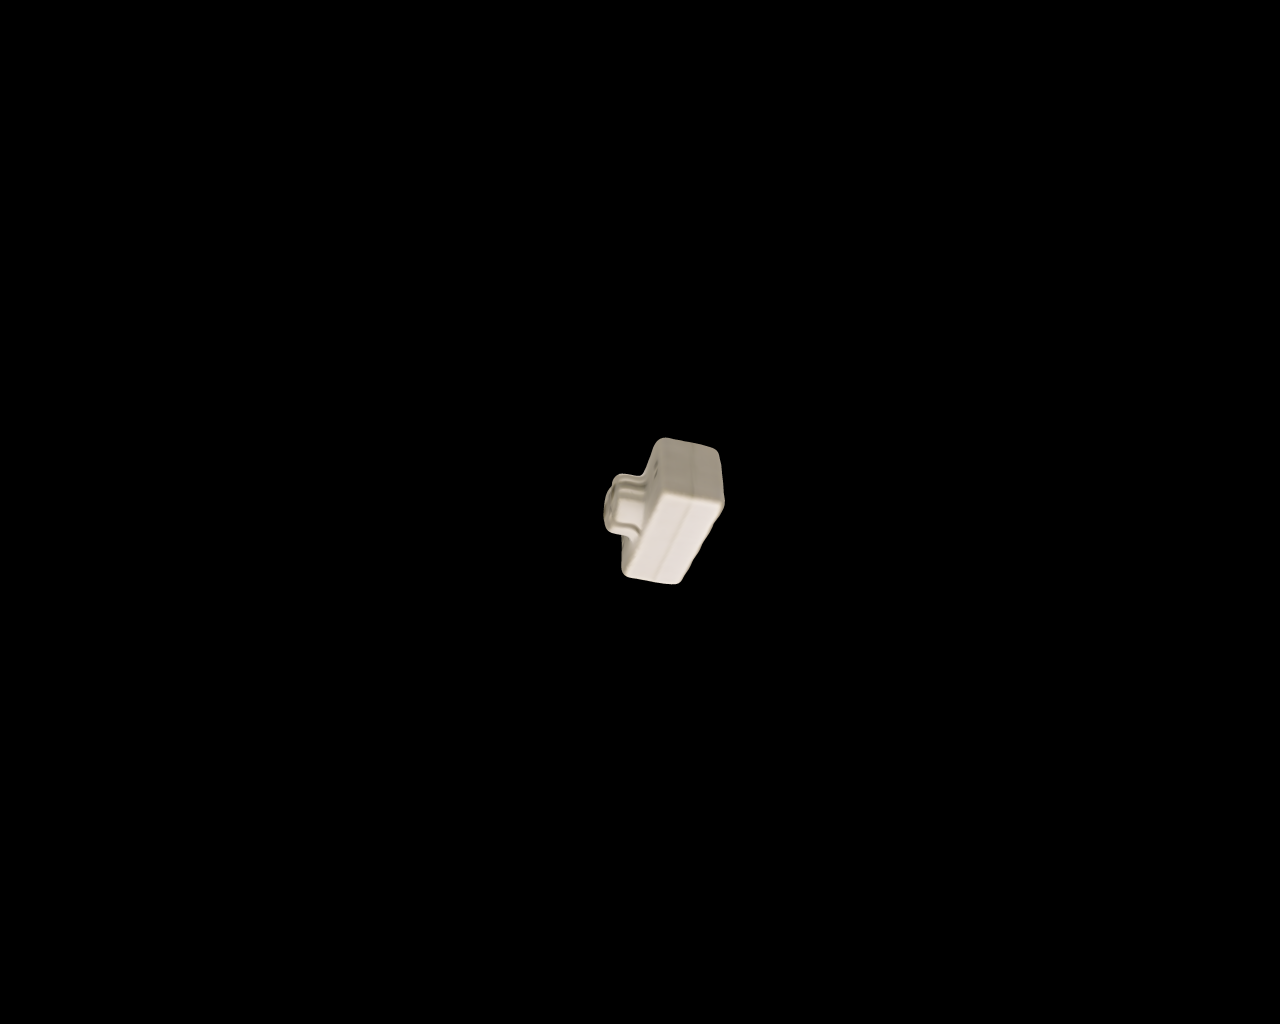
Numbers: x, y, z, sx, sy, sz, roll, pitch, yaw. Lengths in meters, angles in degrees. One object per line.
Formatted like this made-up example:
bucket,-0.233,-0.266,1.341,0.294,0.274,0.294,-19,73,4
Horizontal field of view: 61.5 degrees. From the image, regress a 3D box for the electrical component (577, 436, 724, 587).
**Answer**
electrical component,0.001,-0.003,0.650,0.076,0.047,0.083,11,-43,-12
